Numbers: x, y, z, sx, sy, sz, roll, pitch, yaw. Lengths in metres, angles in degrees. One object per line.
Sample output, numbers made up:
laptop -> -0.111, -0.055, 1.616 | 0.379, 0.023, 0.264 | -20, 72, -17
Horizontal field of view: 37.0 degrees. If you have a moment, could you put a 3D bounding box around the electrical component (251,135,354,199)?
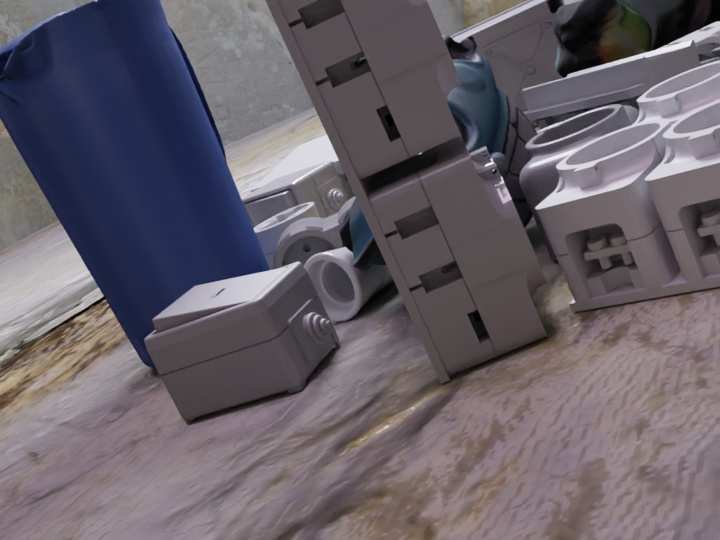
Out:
electrical component -> -0.015, -0.088, 1.012 | 0.150, 0.061, 0.089 | -13, 26, 44

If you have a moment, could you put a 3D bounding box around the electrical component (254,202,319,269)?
electrical component -> -0.051, -0.020, 0.845 | 0.055, 0.047, 0.055 | -24, 12, 5

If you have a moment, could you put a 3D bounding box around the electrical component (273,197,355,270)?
electrical component -> 0.007, -0.028, 0.746 | 0.138, 0.052, 0.073 | -23, 12, 5

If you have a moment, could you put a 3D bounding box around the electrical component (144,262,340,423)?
electrical component -> -0.060, 0.034, 0.591 | 0.096, 0.061, 0.061 | -19, 13, 26

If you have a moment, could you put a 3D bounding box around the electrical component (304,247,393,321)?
electrical component -> 0.000, 0.000, 0.672 | 0.044, 0.044, 0.065 | -15, 11, 40

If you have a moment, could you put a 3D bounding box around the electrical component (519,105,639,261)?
electrical component -> 0.128, -0.052, 0.591 | 0.054, 0.059, 0.095 | -17, 14, 32

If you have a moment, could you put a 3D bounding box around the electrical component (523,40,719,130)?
electrical component -> 0.169, -0.104, 0.711 | 0.079, 0.063, 0.121 | -22, 9, -26

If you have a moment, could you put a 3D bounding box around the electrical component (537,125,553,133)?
electrical component -> 0.129, -0.067, 0.686 | 0.040, 0.046, 0.040 | -24, 12, 5

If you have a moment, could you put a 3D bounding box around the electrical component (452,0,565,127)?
electrical component -> 0.157, -0.195, 1.035 | 0.109, 0.108, 0.056 | -25, 14, 1

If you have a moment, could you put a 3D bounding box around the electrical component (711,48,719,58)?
electrical component -> 0.257, -0.125, 0.693 | 0.064, 0.042, 0.081 | -32, 13, -23

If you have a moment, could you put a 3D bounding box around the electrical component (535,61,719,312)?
electrical component -> 0.174, -0.056, 0.511 | 0.105, 0.060, 0.186 | -14, 16, 43

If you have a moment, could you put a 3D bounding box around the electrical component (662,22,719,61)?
electrical component -> 0.237, -0.138, 0.765 | 0.089, 0.050, 0.055 | -25, 12, 0

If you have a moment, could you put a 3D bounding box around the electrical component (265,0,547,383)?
electrical component -> 0.027, -0.057, 0.503 | 0.060, 0.186, 0.105 | -23, 12, 8

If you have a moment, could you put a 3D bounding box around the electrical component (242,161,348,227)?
electrical component -> -0.052, -0.051, 0.947 | 0.096, 0.061, 0.061 | -13, 17, 46
